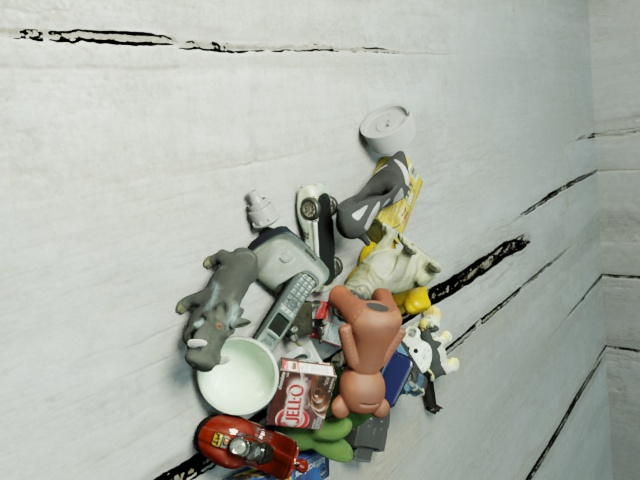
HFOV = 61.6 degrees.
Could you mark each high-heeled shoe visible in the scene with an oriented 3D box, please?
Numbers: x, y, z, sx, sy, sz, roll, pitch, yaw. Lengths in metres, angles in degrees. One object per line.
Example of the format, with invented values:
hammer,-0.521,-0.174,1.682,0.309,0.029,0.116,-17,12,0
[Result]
high-heeled shoe,0.096,-0.102,1.008,0.145,0.086,0.249,52,52,-50

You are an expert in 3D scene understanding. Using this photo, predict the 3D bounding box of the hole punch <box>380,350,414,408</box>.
hole punch,0.100,0.246,1.030,0.092,0.116,0.142,36,77,-52

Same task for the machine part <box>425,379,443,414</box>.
machine part,0.268,0.357,1.314,0.084,0.039,0.138,-32,113,-52

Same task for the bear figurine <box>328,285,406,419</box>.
bear figurine,0.071,0.189,0.892,0.120,0.132,0.195,3,110,-19

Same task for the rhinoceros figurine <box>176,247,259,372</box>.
rhinoceros figurine,-0.144,0.099,0.783,0.073,0.112,0.190,51,47,-39

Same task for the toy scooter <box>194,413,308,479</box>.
toy scooter,-0.096,0.322,0.825,0.183,0.135,0.075,36,67,-42

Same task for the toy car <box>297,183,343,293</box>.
toy car,-0.002,-0.003,0.982,0.073,0.056,0.201,-16,104,-54

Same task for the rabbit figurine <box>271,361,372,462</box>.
rabbit figurine,0.004,0.322,0.947,0.170,0.159,0.121,-23,119,-30

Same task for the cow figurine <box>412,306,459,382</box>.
cow figurine,0.260,0.243,1.268,0.098,0.068,0.167,-8,81,-42

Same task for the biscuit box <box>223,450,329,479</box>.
biscuit box,-0.069,0.403,0.914,0.202,0.059,0.062,-6,96,-49

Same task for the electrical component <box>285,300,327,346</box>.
electrical component,-0.030,0.148,0.961,0.102,0.045,0.078,6,88,-49

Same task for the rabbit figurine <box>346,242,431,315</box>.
rabbit figurine,0.129,0.082,1.094,0.173,0.122,0.162,-1,89,-30

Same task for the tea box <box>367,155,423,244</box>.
tea box,0.147,-0.085,1.137,0.098,0.068,0.169,48,59,-38

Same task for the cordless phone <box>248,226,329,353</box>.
cordless phone,-0.080,0.082,0.880,0.146,0.089,0.184,46,65,-40

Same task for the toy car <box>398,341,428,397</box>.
toy car,0.146,0.263,1.116,0.109,0.103,0.162,44,14,-53

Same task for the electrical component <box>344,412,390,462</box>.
electrical component,0.089,0.379,1.096,0.114,0.058,0.134,29,70,-43

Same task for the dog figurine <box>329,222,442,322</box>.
dog figurine,0.123,0.086,1.014,0.172,0.121,0.190,30,102,-31

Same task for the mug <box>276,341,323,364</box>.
mug,-0.043,0.227,0.901,0.107,0.081,0.109,-32,144,-5
